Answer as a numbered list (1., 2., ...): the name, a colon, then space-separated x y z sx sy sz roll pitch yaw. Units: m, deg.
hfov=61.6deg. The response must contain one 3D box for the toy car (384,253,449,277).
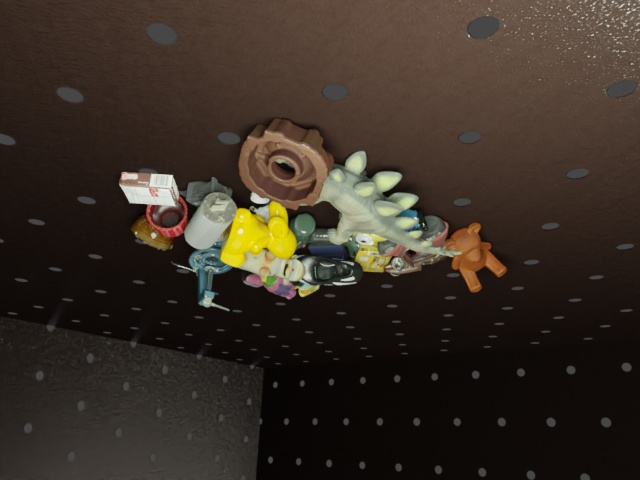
1. toy car: 0.274 0.056 1.475 0.202 0.053 0.089 -20 166 -5

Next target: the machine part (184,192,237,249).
1. machine part: -0.245 -0.040 1.190 0.079 0.079 0.243 12 155 -23

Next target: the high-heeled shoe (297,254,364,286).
1. high-heeled shoe: -0.006 0.080 1.429 0.249 0.086 0.145 2 177 10

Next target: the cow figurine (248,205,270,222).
1. cow figurine: -0.145 -0.031 1.342 0.098 0.068 0.167 12 154 -10

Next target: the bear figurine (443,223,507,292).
1. bear figurine: 0.405 0.042 1.408 0.120 0.132 0.195 -34 155 6

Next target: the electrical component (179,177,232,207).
1. electrical component: -0.266 -0.099 1.211 0.119 0.048 0.074 -9 156 24

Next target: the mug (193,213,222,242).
1. mug: -0.258 -0.040 1.332 0.107 0.081 0.109 -7 152 -8

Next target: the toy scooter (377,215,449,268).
1. toy scooter: 0.242 0.015 1.353 0.184 0.075 0.135 -22 137 11

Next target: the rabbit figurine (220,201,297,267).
1. rabbit figurine: -0.128 -0.016 1.227 0.173 0.122 0.162 21 123 -20

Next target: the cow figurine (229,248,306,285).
1. cow figurine: -0.132 0.063 1.401 0.195 0.085 0.127 15 178 12

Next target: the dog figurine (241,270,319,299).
1. dog figurine: -0.128 0.104 1.617 0.192 0.108 0.219 -18 153 35

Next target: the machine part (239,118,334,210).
1. machine part: -0.063 -0.139 0.990 0.179 0.056 0.179 11 135 11

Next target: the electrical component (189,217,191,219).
1. electrical component: -0.334 -0.039 1.406 0.094 0.021 0.063 -8 156 26

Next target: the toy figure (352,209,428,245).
1. toy figure: 0.161 -0.038 1.281 0.180 0.089 0.082 -12 141 12

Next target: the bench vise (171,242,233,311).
1. bench vise: -0.305 0.082 1.446 0.129 0.241 0.223 20 137 -30

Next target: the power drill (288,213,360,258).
1. power drill: -0.003 -0.004 1.401 0.207 0.086 0.232 11 161 -5

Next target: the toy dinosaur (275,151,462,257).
1. toy dinosaur: 0.092 -0.066 1.117 0.471 0.105 0.198 31 144 -27

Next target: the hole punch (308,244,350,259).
1. hole punch: 0.025 0.067 1.555 0.142 0.092 0.115 -6 161 12

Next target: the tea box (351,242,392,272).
1. tea box: 0.142 0.032 1.474 0.098 0.068 0.169 4 160 -4
